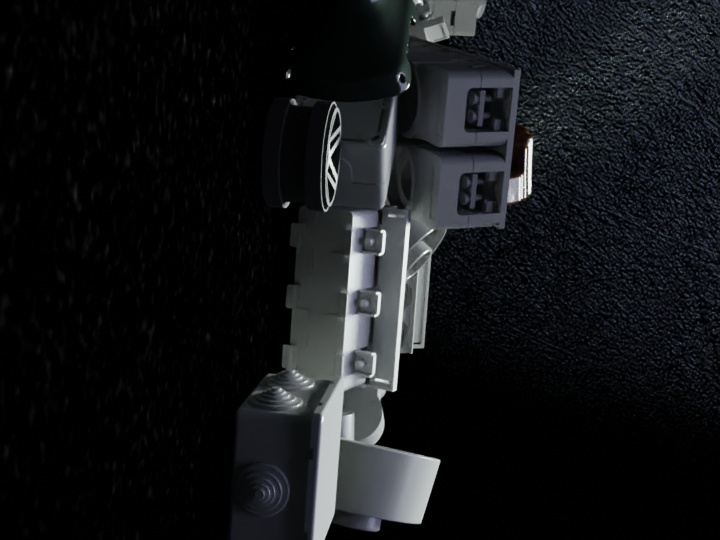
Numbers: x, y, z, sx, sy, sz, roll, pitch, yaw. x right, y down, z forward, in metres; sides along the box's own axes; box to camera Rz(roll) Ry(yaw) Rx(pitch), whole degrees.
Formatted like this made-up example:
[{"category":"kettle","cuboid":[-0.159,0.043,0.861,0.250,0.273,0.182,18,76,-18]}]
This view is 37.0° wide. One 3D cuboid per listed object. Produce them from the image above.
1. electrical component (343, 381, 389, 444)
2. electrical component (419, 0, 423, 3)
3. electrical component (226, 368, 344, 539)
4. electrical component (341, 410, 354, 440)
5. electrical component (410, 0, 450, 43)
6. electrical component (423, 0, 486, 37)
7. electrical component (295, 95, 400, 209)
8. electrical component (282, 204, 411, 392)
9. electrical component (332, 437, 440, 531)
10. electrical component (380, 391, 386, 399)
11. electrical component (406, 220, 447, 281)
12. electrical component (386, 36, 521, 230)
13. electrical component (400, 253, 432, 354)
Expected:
[{"category":"electrical component","cuboid":[-0.001,0.083,0.946,0.073,0.052,0.138,80,16,-66]},{"category":"electrical component","cuboid":[0.045,-0.292,1.095,0.045,0.045,0.055,75,21,-73]},{"category":"electrical component","cuboid":[-0.041,0.110,0.607,0.099,0.048,0.099,-51,146,-79]},{"category":"electrical component","cuboid":[-0.022,0.143,0.864,0.044,0.044,0.065,0,90,-84]},{"category":"electrical component","cuboid":[0.033,-0.211,0.928,0.121,0.079,0.063,-43,119,-81]},{"category":"electrical component","cuboid":[0.087,-0.307,1.178,0.150,0.062,0.089,-126,-142,-70]},{"category":"electrical component","cuboid":[-0.009,-0.088,0.682,0.061,0.062,0.096,89,9,-46]},{"category":"electrical component","cuboid":[-0.013,0.017,0.714,0.063,0.079,0.121,-11,107,-61]},{"category":"electrical component","cuboid":[0.000,0.158,0.791,0.108,0.108,0.060,62,40,-79]},{"category":"electrical component","cuboid":[-0.002,0.121,1.015,0.066,0.048,0.055,-76,177,-54]},{"category":"electrical component","cuboid":[0.031,-0.025,0.993,0.099,0.064,0.099,-43,166,-13]},{"category":"electrical component","cuboid":[0.037,-0.105,0.769,0.186,0.060,0.105,-139,-131,-61]},{"category":"electrical component","cuboid":[0.028,0.019,1.106,0.063,0.079,0.121,-132,-136,-68]}]
